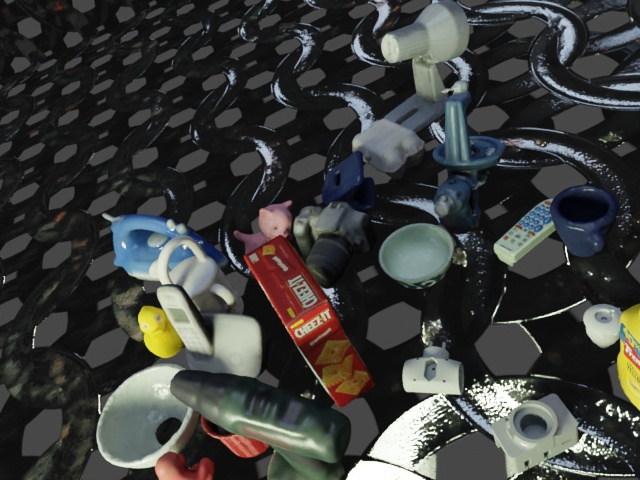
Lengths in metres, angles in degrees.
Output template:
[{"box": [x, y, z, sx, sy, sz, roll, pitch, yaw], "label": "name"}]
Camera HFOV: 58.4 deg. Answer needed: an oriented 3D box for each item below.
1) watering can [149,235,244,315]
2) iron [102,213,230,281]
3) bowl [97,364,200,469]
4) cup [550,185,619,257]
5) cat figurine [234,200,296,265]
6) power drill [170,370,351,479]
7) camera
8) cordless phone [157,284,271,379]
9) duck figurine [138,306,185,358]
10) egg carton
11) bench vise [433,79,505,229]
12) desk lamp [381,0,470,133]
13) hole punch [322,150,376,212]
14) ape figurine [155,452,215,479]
[{"box": [-0.222, 0.074, 0.985, 0.172, 0.194, 0.101, -6, 45, 20], "label": "watering can"}, {"box": [-0.314, -0.002, 1.146, 0.257, 0.142, 0.119, 1, 48, 27], "label": "iron"}, {"box": [-0.249, 0.279, 0.880, 0.167, 0.075, 0.167, -13, 43, 13], "label": "bowl"}, {"box": [0.395, -0.011, 0.848, 0.091, 0.095, 0.117, -14, 43, 13], "label": "cup"}, {"box": [-0.099, -0.019, 1.077, 0.127, 0.118, 0.067, -21, 42, 5], "label": "cat figurine"}, {"box": [-0.058, 0.245, 0.722, 0.228, 0.209, 0.076, 3, 49, 28], "label": "power drill"}, {"box": [0.009, 0.004, 1.015, 0.142, 0.101, 0.137, 5, 50, 30], "label": "camera"}, {"box": [-0.168, 0.139, 0.899, 0.147, 0.185, 0.094, -4, 46, 23], "label": "cordless phone"}, {"box": [-0.291, 0.150, 1.023, 0.077, 0.086, 0.104, -33, 42, -8], "label": "duck figurine"}, {"box": [0.136, -0.187, 1.171, 0.107, 0.070, 0.149, -38, 43, -14], "label": "egg carton"}, {"box": [0.245, -0.139, 0.956, 0.121, 0.220, 0.207, -6, 45, 21], "label": "bench vise"}, {"box": [0.217, -0.367, 1.205, 0.203, 0.214, 0.117, -38, 43, -13], "label": "desk lamp"}, {"box": [0.050, -0.107, 1.114, 0.101, 0.091, 0.108, -13, 43, 14], "label": "hole punch"}, {"box": [-0.194, 0.325, 0.793, 0.077, 0.092, 0.076, -3, 47, 24], "label": "ape figurine"}]
